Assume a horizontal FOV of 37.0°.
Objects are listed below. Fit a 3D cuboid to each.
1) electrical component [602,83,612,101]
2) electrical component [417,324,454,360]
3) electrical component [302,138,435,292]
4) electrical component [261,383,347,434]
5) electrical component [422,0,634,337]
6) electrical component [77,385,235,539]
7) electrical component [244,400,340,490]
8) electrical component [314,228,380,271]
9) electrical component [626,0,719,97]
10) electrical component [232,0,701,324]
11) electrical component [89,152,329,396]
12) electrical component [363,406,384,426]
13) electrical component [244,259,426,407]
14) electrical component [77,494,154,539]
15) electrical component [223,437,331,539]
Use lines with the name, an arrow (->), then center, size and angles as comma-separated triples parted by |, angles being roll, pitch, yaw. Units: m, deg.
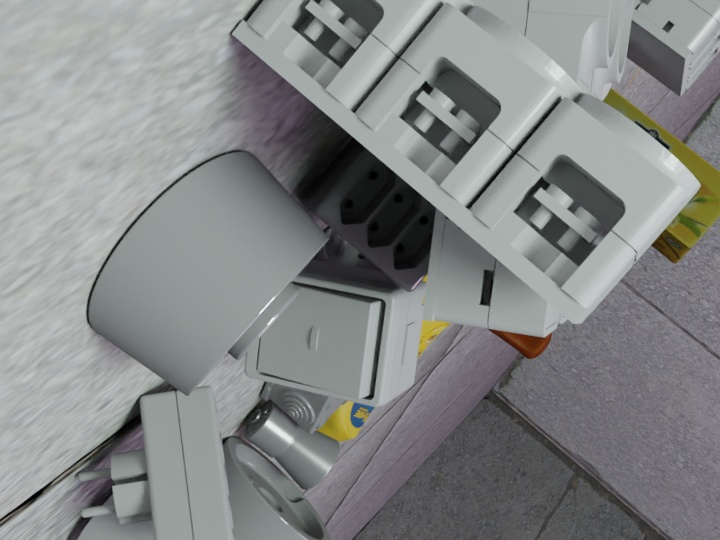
electrical component -> 0.137, -0.130, 0.730 | 0.047, 0.055, 0.055 | -28, 156, -51
electrical component -> 0.050, 0.061, 1.024 | 0.079, 0.043, 0.077 | -56, 167, 25
electrical component -> 0.008, -0.033, 0.554 | 0.047, 0.066, 0.077 | -50, -163, 0
electrical component -> -0.017, 0.060, 0.767 | 0.100, 0.048, 0.099 | -41, 165, -37
electrical component -> 0.082, -0.069, 0.488 | 0.105, 0.060, 0.186 | -9, 107, -72
electrical component -> -0.108, 0.111, 0.559 | 0.076, 0.083, 0.047 | -8, 159, -7
electrical component -> -0.053, 0.126, 0.796 | 0.044, 0.065, 0.044 | -44, -162, 18
electrical component -> 0.000, 0.000, 0.658 | 0.079, 0.043, 0.077 | -42, 166, -36
electrical component -> 0.206, -0.181, 0.736 | 0.061, 0.089, 0.150 | -52, 168, 10
electrical component -> 0.041, -0.053, 0.386 | 0.061, 0.150, 0.089 | -50, 168, 7
electrical component -> -0.062, 0.002, 0.453 | 0.099, 0.064, 0.099 | -48, -178, 2
electrical component -> -0.006, 0.112, 0.969 | 0.077, 0.047, 0.065 | -41, 165, -35
electrical component -> -0.020, 0.031, 0.576 | 0.061, 0.096, 0.061 | -18, 117, -68
electrical component -> -0.123, 0.159, 0.650 | 0.099, 0.064, 0.099 | -47, 168, -13
electrical component -> -0.080, 0.182, 0.785 | 0.060, 0.108, 0.108 | -44, 168, 1
